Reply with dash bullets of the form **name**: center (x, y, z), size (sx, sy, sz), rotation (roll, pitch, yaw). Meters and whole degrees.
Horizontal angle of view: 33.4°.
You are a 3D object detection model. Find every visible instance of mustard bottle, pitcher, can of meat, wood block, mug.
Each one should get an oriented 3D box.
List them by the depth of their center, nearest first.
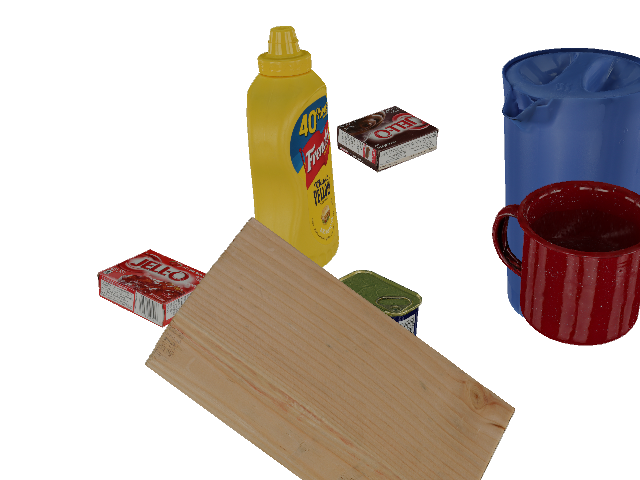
- **wood block**: center (0.004, 0.093, 0.680), size (0.206, 0.090, 0.090), rotation (36, -34, -1)
- **mug**: center (0.169, 0.013, 0.732), size (0.117, 0.081, 0.093), rotation (22, 41, 32)
- **mustard bottle**: center (-0.023, -0.072, 0.842), size (0.058, 0.192, 0.096), rotation (6, 24, 23)
- **pitcher**: center (0.238, -0.048, 0.975), size (0.149, 0.243, 0.145), rotation (2, 29, 9)
- **can of meat**: center (0.067, 0.094, 1.251), size (0.102, 0.084, 0.057), rotation (25, 36, 37)

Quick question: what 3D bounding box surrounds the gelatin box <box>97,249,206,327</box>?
- **gelatin box**: center (-0.160, 0.044, 1.039), size (0.089, 0.030, 0.073), rotation (22, 31, 30)

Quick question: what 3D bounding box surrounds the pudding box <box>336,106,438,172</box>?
- **pudding box**: center (0.092, -0.142, 1.477), size (0.113, 0.039, 0.090), rotation (-25, 40, -30)
